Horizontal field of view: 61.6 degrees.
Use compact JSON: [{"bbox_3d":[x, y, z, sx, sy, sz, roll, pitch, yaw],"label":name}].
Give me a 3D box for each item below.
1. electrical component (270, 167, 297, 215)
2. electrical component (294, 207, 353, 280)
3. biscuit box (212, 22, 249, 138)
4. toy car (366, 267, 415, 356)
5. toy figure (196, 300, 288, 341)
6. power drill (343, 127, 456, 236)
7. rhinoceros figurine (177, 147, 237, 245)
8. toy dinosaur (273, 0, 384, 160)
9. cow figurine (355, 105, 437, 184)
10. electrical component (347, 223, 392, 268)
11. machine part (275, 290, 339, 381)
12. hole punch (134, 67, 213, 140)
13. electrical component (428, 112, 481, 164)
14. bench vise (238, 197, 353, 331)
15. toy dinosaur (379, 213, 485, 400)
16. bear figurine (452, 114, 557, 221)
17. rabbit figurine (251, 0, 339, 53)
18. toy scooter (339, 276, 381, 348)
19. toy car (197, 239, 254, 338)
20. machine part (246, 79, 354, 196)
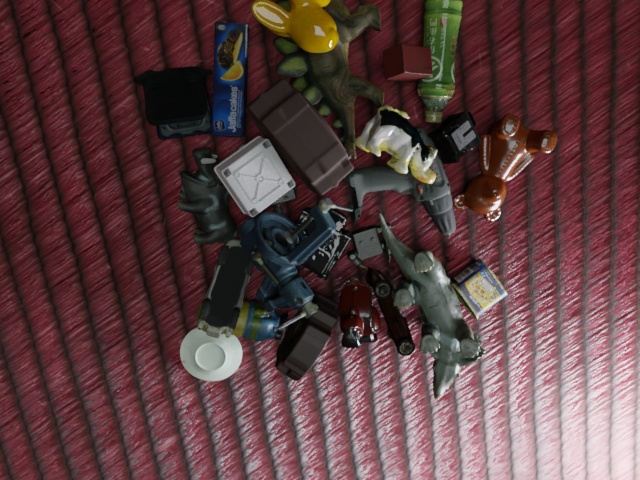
[{"bbox_3d":[-0.077,-0.095,1.069,0.063,0.021,0.094,-15,105,-3],"label":"electrical component"},{"bbox_3d":[-0.002,-0.003,1.071,0.115,0.058,0.134,28,101,-1],"label":"electrical component"},{"bbox_3d":[-0.165,-0.292,0.991,0.059,0.063,0.202,3,103,-5],"label":"biscuit box"},{"bbox_3d":[0.149,0.146,1.117,0.053,0.089,0.202,-22,104,2],"label":"toy car"},{"bbox_3d":[-0.158,0.159,1.089,0.180,0.089,0.082,16,97,-7],"label":"toy figure"},{"bbox_3d":[0.156,-0.096,1.063,0.207,0.086,0.231,-13,103,2],"label":"power drill"},{"bbox_3d":[-0.215,-0.081,1.033,0.112,0.073,0.190,-14,105,-1],"label":"rhinoceros figurine"},{"bbox_3d":[0.011,-0.376,0.970,0.199,0.105,0.470,-7,100,0],"label":"toy dinosaur"},{"bbox_3d":[0.156,-0.171,0.978,0.167,0.068,0.098,26,98,-25],"label":"cow figurine"},{"bbox_3d":[0.103,0.013,1.102,0.102,0.045,0.078,-12,106,-3],"label":"electrical component"},{"bbox_3d":[-0.029,0.189,1.071,0.056,0.179,0.179,31,99,-9],"label":"machine part"},{"bbox_3d":[-0.259,-0.250,0.991,0.142,0.092,0.116,-8,74,-1],"label":"hole punch"},{"bbox_3d":[0.273,-0.206,1.039,0.119,0.048,0.074,-36,108,-23],"label":"electrical component"},{"bbox_3d":[-0.046,0.022,0.976,0.240,0.129,0.224,-43,65,32],"label":"bench vise"},{"bbox_3d":[0.228,0.122,1.096,0.131,0.192,0.404,-20,90,12],"label":"toy dinosaur"},{"bbox_3d":[0.350,-0.134,1.051,0.120,0.132,0.195,24,94,-7],"label":"bear figurine"},{"bbox_3d":[-0.028,-0.385,0.866,0.162,0.122,0.173,-12,94,13],"label":"rabbit figurine"},{"bbox_3d":[0.078,0.142,1.080,0.075,0.183,0.135,-2,84,15],"label":"toy scooter"},{"bbox_3d":[-0.178,0.092,1.041,0.073,0.056,0.202,18,63,-8],"label":"toy car"},{"bbox_3d":[-0.037,-0.182,0.959,0.087,0.201,0.201,-40,104,1],"label":"machine part"}]
